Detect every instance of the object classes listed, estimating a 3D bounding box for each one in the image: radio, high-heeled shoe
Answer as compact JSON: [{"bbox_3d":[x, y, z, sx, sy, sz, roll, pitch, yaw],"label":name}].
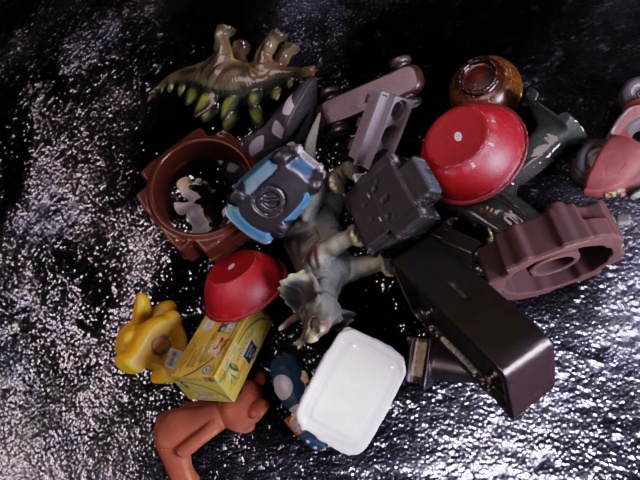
[{"bbox_3d":[0.191,0.107,0.688,0.073,0.131,0.230,-32,41,-6],"label":"radio"},{"bbox_3d":[-0.104,-0.211,1.015,0.145,0.086,0.248,34,105,25],"label":"high-heeled shoe"}]

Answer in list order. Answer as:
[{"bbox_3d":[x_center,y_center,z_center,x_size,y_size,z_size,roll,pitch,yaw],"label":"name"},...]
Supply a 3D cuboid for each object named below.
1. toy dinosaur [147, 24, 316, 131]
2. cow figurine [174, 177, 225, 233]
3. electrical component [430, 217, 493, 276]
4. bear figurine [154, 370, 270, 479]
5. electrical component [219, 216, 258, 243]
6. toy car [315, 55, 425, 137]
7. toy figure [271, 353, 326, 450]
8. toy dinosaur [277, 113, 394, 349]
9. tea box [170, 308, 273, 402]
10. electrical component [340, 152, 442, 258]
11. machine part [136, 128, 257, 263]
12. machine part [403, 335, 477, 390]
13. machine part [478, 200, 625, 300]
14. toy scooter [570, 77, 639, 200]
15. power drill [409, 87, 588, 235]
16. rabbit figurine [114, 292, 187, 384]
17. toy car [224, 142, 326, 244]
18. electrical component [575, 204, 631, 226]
[{"bbox_3d":[-0.193,-0.331,1.106,0.472,0.105,0.198,15,86,38],"label":"toy dinosaur"},{"bbox_3d":[-0.231,-0.064,1.061,0.098,0.068,0.167,-25,67,15],"label":"cow figurine"},{"bbox_3d":[0.212,0.010,0.777,0.102,0.078,0.045,24,63,39],"label":"electrical component"},{"bbox_3d":[-0.168,0.308,0.895,0.196,0.131,0.120,-18,27,-6],"label":"bear figurine"},{"bbox_3d":[-0.143,-0.022,0.994,0.075,0.047,0.119,6,65,31],"label":"electrical component"},{"bbox_3d":[0.087,-0.248,0.942,0.202,0.053,0.089,-18,86,26],"label":"toy car"},{"bbox_3d":[-0.035,0.259,0.853,0.154,0.058,0.064,65,147,26],"label":"toy figure"},{"bbox_3d":[-0.006,-0.009,0.889,0.192,0.131,0.405,-32,53,25],"label":"toy dinosaur"},{"bbox_3d":[-0.160,0.179,0.897,0.098,0.068,0.170,-5,39,30],"label":"tea box"},{"bbox_3d":[0.106,-0.054,0.760,0.134,0.058,0.115,-42,63,32],"label":"electrical component"},{"bbox_3d":[-0.196,-0.079,0.934,0.201,0.087,0.201,-39,73,-8],"label":"machine part"},{"bbox_3d":[0.185,0.176,0.761,0.139,0.039,0.084,-2,66,32],"label":"machine part"},{"bbox_3d":[0.287,0.017,0.674,0.179,0.179,0.056,-25,60,22],"label":"machine part"},{"bbox_3d":[0.425,-0.120,0.693,0.135,0.075,0.184,33,88,32],"label":"toy scooter"},{"bbox_3d":[0.259,-0.118,0.785,0.207,0.086,0.232,-45,57,6],"label":"power drill"},{"bbox_3d":[-0.338,0.184,1.023,0.173,0.122,0.162,-12,65,47],"label":"rabbit figurine"},{"bbox_3d":[-0.071,-0.083,0.837,0.161,0.109,0.103,-48,21,14],"label":"toy car"},{"bbox_3d":[0.356,-0.030,0.708,0.094,0.063,0.021,-1,73,29],"label":"electrical component"}]
